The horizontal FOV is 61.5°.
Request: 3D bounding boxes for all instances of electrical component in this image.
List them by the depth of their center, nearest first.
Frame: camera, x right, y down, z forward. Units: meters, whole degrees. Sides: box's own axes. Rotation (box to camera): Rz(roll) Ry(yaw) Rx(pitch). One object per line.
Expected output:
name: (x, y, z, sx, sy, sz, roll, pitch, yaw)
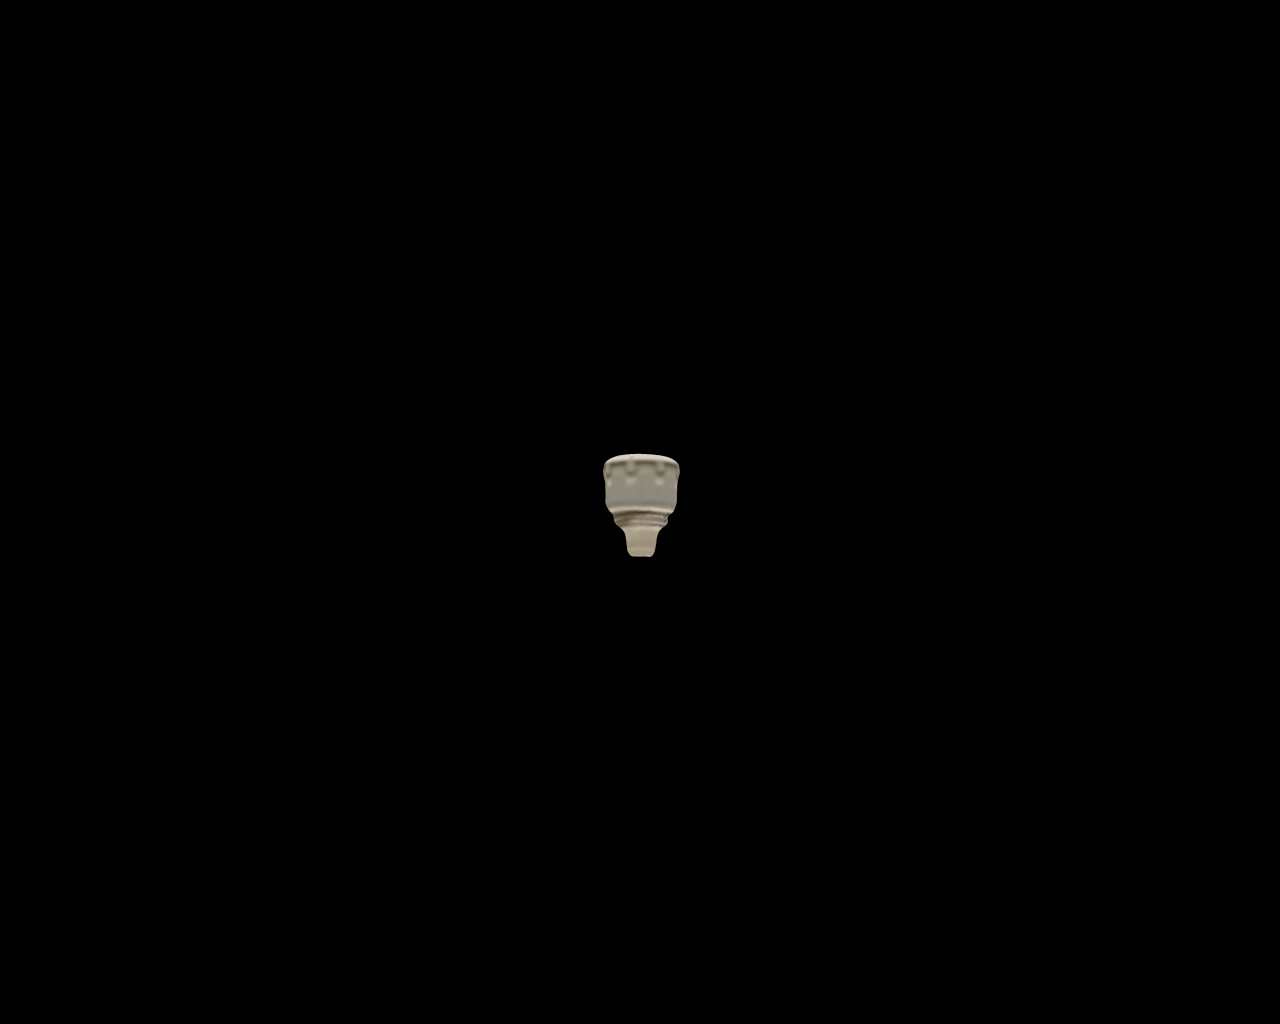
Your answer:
electrical component: (0.001, -0.003, 0.650, 0.048, 0.062, 0.048, 0, -7, 0)
